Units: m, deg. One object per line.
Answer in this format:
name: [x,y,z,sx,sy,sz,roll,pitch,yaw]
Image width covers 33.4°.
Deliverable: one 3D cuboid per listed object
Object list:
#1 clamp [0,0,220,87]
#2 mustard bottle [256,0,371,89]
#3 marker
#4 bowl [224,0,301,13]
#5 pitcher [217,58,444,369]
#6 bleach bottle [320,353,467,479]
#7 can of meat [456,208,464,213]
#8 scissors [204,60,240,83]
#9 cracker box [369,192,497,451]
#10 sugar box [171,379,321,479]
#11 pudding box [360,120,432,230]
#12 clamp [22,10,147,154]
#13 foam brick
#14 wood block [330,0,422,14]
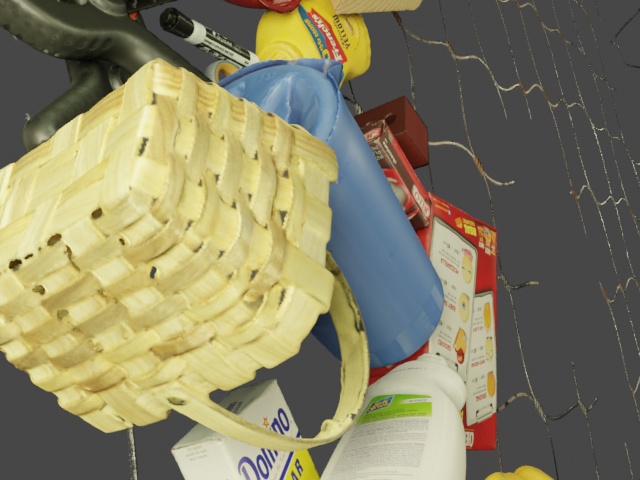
clamp: [-0.131,-0.132,0.653,0.209,0.036,0.165,6,46,-46]
mustard bottle: [-0.012,-0.173,0.963,0.096,0.058,0.191,66,26,-13]
marker: [-0.087,-0.157,0.847,0.121,0.020,0.020,18,58,-59]
bowl: [-0.077,-0.257,0.891,0.162,0.055,0.162,42,38,-46]
pitcher: [-0.005,0.001,0.781,0.242,0.149,0.145,53,23,-44]
bleach bottle: [0.063,0.149,0.742,0.250,0.103,0.068,-54,133,-62]
can of meat: [0.119,0.012,1.105,0.083,0.058,0.102,13,62,-58]
scissors: [-0.044,-0.112,0.907,0.201,0.016,0.096,-34,104,-64]
cracker box: [0.100,0.079,0.957,0.164,0.072,0.213,20,69,-59]
sugar box: [-0.027,0.191,0.704,0.176,0.048,0.093,68,25,-9]
pudding box: [0.023,-0.039,0.878,0.090,0.114,0.039,57,33,-26]
clamp: [-0.139,-0.093,0.679,0.120,0.039,0.171,35,36,-50]
foam brick: [0.060,-0.094,1.033,0.051,0.078,0.053,47,33,-40]
wood block: [0.034,-0.321,0.988,0.090,0.090,0.206,-9,67,-26]
